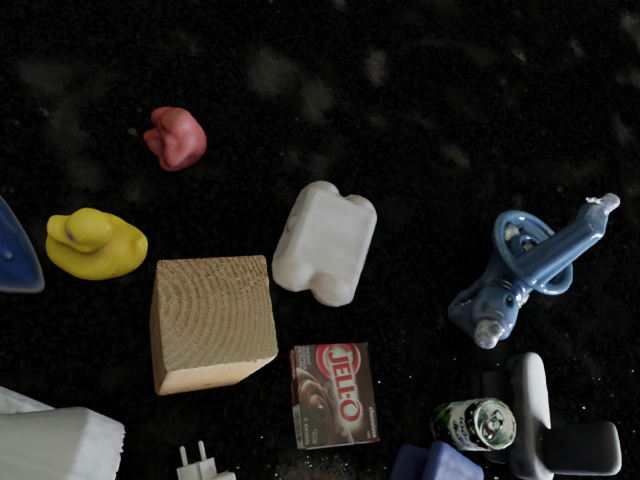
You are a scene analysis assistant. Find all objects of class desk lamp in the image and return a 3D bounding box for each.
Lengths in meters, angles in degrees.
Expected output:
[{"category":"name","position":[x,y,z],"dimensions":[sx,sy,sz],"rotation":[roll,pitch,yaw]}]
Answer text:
[{"category":"desk lamp","position":[-0.266,0.173,0.457],"dimensions":[0.203,0.213,0.118],"rotation":[25,65,-8]}]

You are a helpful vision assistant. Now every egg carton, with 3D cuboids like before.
[{"category":"egg carton","position":[0.006,0.002,0.694],"dimensions":[0.107,0.069,0.150],"rotation":[23,65,-10]}]

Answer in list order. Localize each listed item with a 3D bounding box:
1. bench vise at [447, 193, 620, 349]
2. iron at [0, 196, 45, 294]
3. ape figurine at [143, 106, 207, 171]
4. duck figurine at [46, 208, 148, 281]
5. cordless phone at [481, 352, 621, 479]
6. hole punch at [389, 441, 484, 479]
[{"category":"bench vise","position":[0.261,0.040,0.684],"dimensions":[0.121,0.219,0.207],"rotation":[22,65,-10]},{"category":"iron","position":[-0.376,-0.047,0.542],"dimensions":[0.258,0.141,0.119],"rotation":[36,63,-3]},{"category":"ape figurine","position":[-0.168,-0.125,0.669],"dimensions":[0.076,0.092,0.078],"rotation":[9,68,-15]},{"category":"duck figurine","position":[-0.236,-0.003,0.604],"dimensions":[0.105,0.086,0.077],"rotation":[8,68,-16]},{"category":"cordless phone","position":[0.269,0.197,0.647],"dimensions":[0.094,0.184,0.147],"rotation":[6,69,-16]},{"category":"hole punch","position":[0.133,0.281,0.622],"dimensions":[0.101,0.091,0.109],"rotation":[27,64,-8]}]
